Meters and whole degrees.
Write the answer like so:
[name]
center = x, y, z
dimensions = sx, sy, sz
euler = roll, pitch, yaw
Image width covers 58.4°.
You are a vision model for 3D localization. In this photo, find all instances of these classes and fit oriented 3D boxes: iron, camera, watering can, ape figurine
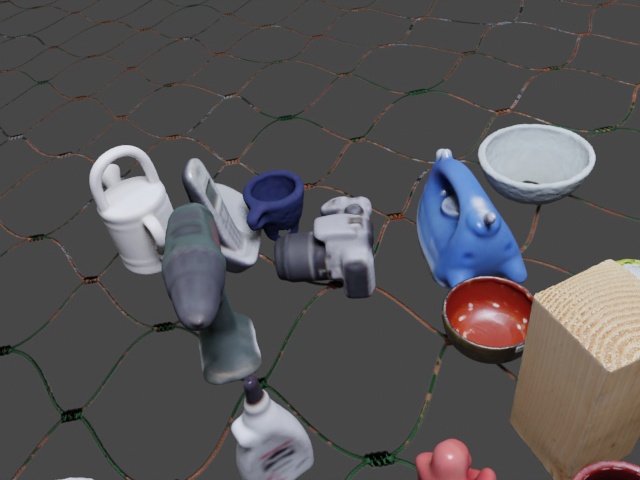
[iron]
center = 0.190, -0.049, 0.792
dimensions = 0.118, 0.142, 0.258
euler = -12, 42, -3
[camera]
center = 0.007, 0.003, 0.798
dimensions = 0.136, 0.101, 0.143
euler = -5, 42, 5
[watering can]
center = -0.277, -0.052, 0.840
dimensions = 0.172, 0.194, 0.101
euler = 16, 48, 26
[ape figurine]
center = 0.125, 0.223, 0.542
dimensions = 0.077, 0.092, 0.076
euler = 25, 52, 32

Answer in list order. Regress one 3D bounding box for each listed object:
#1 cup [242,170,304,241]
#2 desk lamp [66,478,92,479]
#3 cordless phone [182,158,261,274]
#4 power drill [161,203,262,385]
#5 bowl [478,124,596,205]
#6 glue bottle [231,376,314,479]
[cup]
center = -0.069, -0.036, 0.859
dimensions = 0.091, 0.095, 0.118
euler = 12, 46, 22
[desk lamp]
center = -0.172, 0.290, 0.431
dimensions = 0.118, 0.214, 0.203
euler = -13, 42, -4
[cordless phone]
center = -0.147, -0.056, 0.827
dimensions = 0.094, 0.185, 0.147
euler = -7, 42, 3
[power drill]
center = -0.128, 0.070, 0.668
dimensions = 0.075, 0.209, 0.229
euler = -16, 42, -7
[bowl]
center = 0.327, -0.105, 0.879
dimensions = 0.167, 0.075, 0.167
euler = -5, 42, 5
[glue bottle]
center = -0.052, 0.186, 0.554
dimensions = 0.078, 0.173, 0.037
euler = -30, 46, -21
